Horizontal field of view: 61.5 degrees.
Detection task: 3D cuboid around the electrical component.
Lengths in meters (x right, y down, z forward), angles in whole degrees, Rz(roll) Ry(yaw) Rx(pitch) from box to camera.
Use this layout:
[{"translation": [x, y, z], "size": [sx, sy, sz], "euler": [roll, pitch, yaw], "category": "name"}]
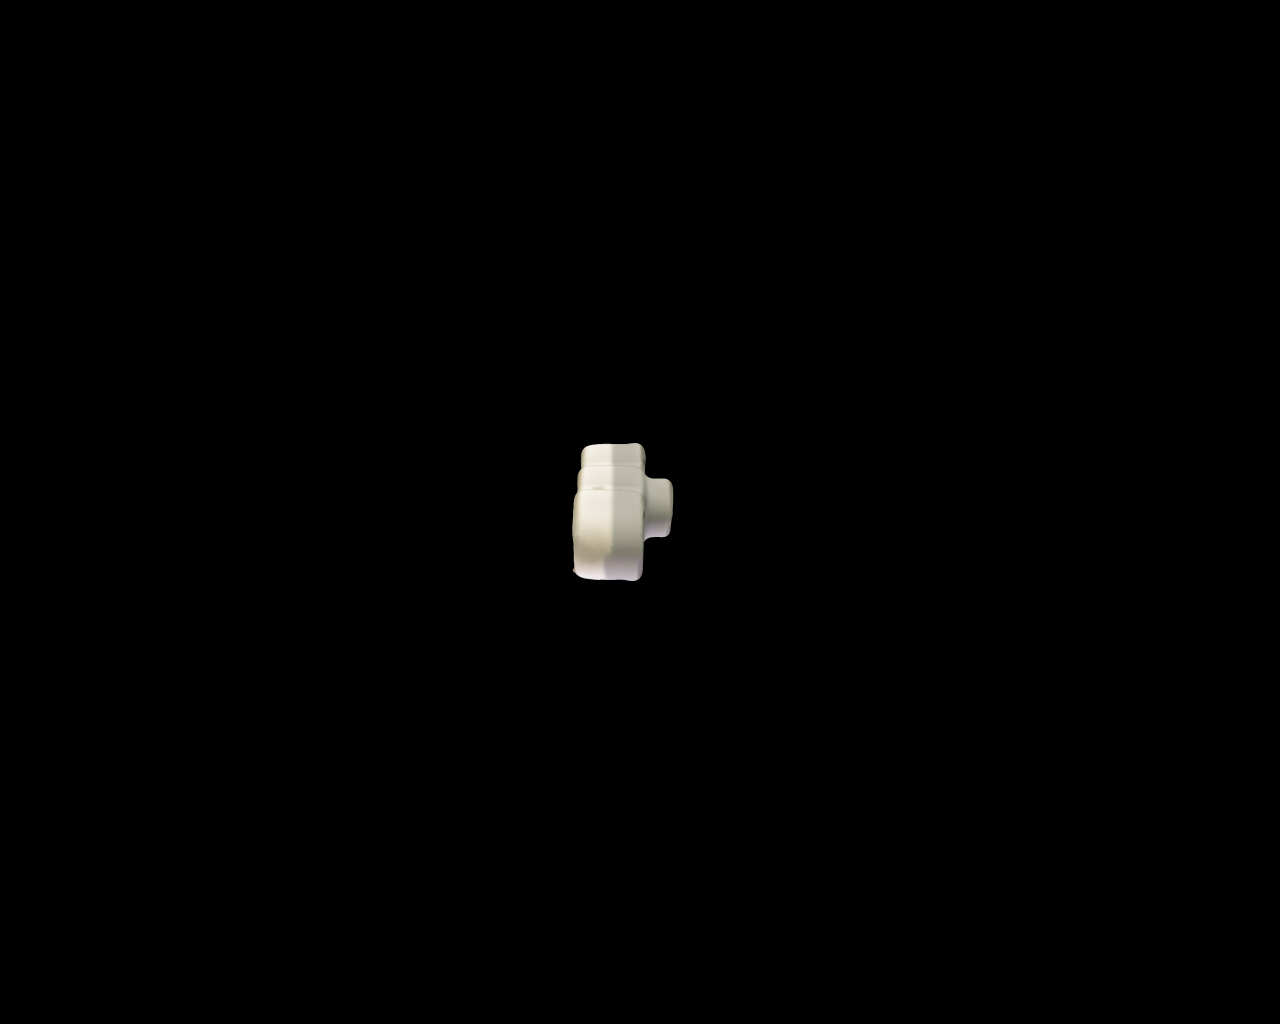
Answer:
[{"translation": [0.001, -0.003, 0.650], "size": [0.074, 0.052, 0.138], "euler": [0, 21, 0], "category": "electrical component"}]
